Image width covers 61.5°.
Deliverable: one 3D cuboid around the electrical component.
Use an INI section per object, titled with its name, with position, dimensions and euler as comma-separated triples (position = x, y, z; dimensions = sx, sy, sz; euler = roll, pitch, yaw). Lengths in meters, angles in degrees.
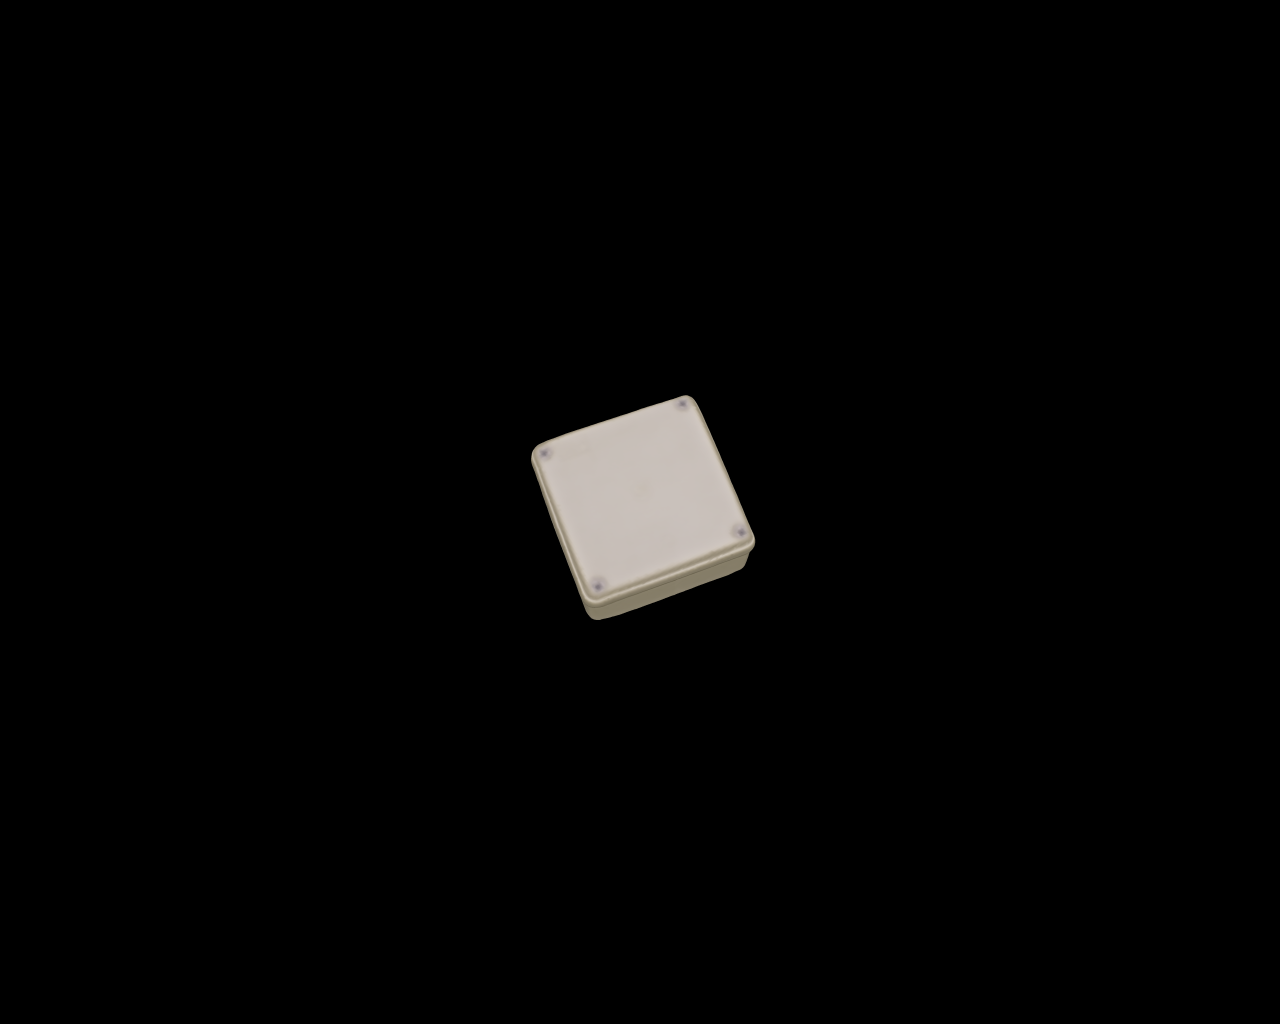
[electrical component]
position = 0.001, -0.003, 0.650
dimensions = 0.109, 0.109, 0.056
euler = -19, -19, -7
